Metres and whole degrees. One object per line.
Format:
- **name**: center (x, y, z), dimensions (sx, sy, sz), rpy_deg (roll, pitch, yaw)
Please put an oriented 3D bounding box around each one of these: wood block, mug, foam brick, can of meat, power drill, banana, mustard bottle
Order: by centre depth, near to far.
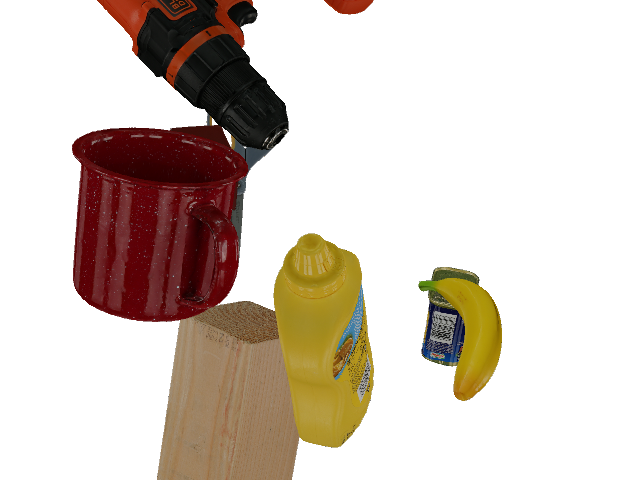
- **mug**: center (-0.082, -0.004, 0.571), dimensions (0.093, 0.081, 0.117), rpy_deg (-11, 30, -43)
- **power drill**: center (-0.043, -0.163, 0.744), dimensions (0.187, 0.184, 0.057), rpy_deg (-36, -12, -35)
- **mustard bottle**: center (0.003, 0.061, 0.748), dimensions (0.058, 0.096, 0.191), rpy_deg (10, -36, 14)
- **wood block**: center (-0.079, 0.168, 0.953), dimensions (0.090, 0.206, 0.090), rpy_deg (20, 17, 37)
- **foam brick**: center (-0.113, -0.069, 1.020), dimensions (0.053, 0.051, 0.078), rpy_deg (-4, 35, -18)
- **banana**: center (0.152, 0.091, 1.092), dimensions (0.070, 0.037, 0.198), rpy_deg (-28, 29, 10)
- **can of meat**: center (0.156, 0.092, 1.296), dimensions (0.057, 0.084, 0.102), rpy_deg (10, 25, 7)

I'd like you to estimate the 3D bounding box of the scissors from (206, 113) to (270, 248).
- **scissors**: center (-0.078, -0.073, 1.224), dimensions (0.096, 0.202, 0.016), rpy_deg (-12, -6, -14)
